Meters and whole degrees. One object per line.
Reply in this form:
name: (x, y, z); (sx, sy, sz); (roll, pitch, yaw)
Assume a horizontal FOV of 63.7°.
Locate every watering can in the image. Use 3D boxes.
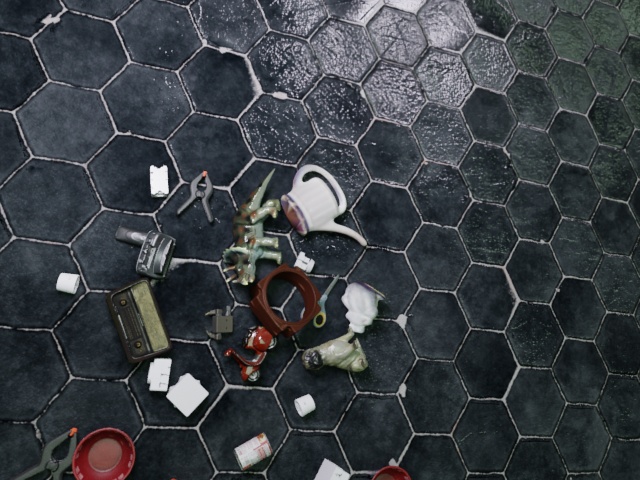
watering can: (0.005, -0.089, 1.763); (0.226, 0.103, 0.348); (-31, 90, -22)

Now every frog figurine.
frog figurine: (0.131, 0.227, 1.743); (0.138, 0.121, 0.161); (28, 79, 22)
